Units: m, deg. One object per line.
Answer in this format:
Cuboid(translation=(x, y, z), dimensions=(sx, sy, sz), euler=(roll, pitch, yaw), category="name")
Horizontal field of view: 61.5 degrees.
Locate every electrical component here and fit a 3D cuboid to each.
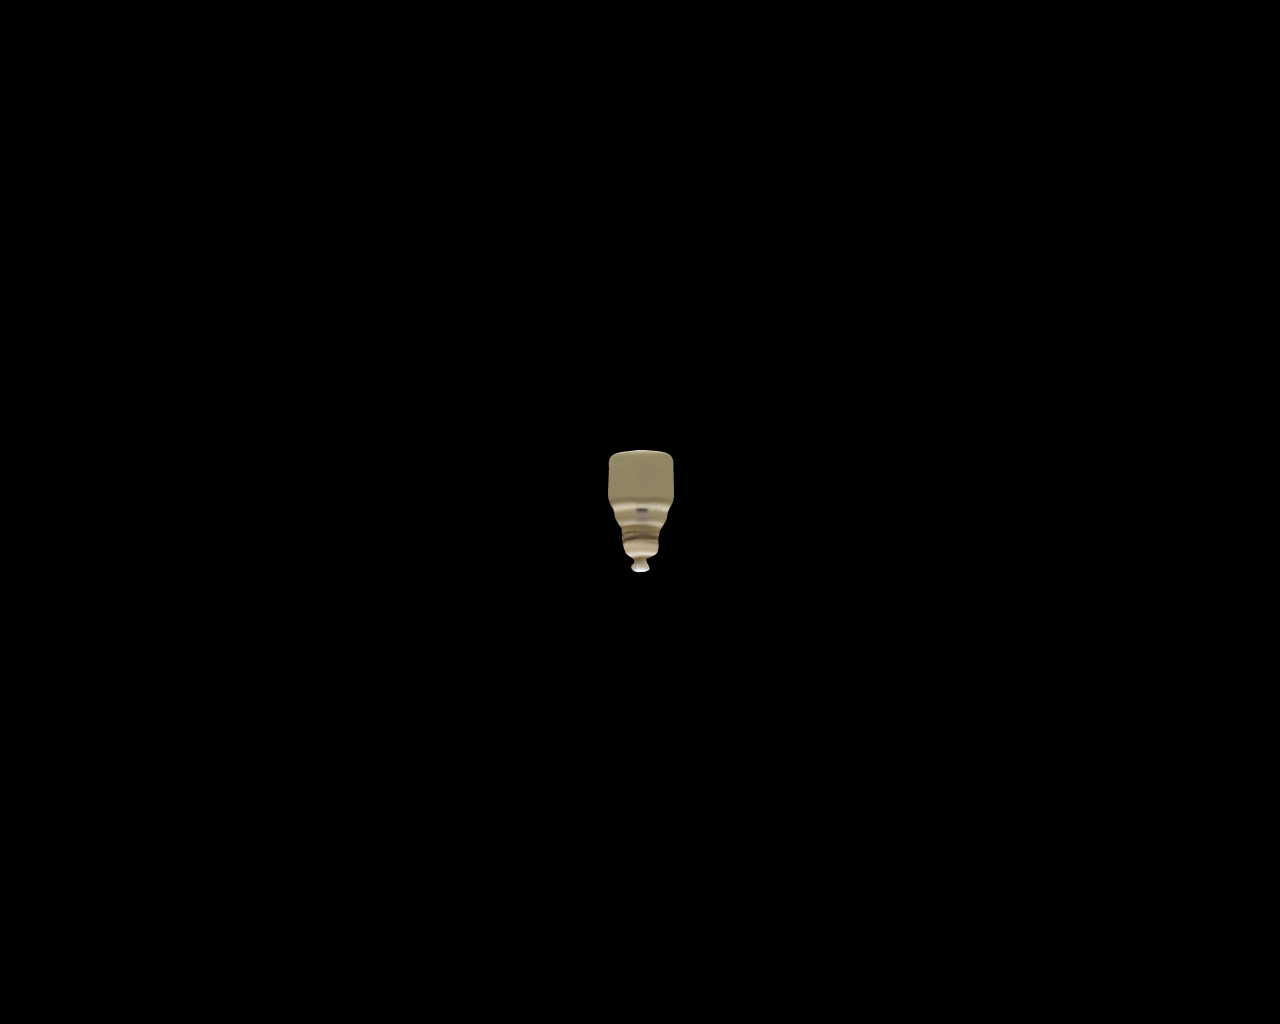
Cuboid(translation=(0.001, -0.003, 0.650), dimensions=(0.040, 0.078, 0.040), euler=(0, -6, 0), category="electrical component")
